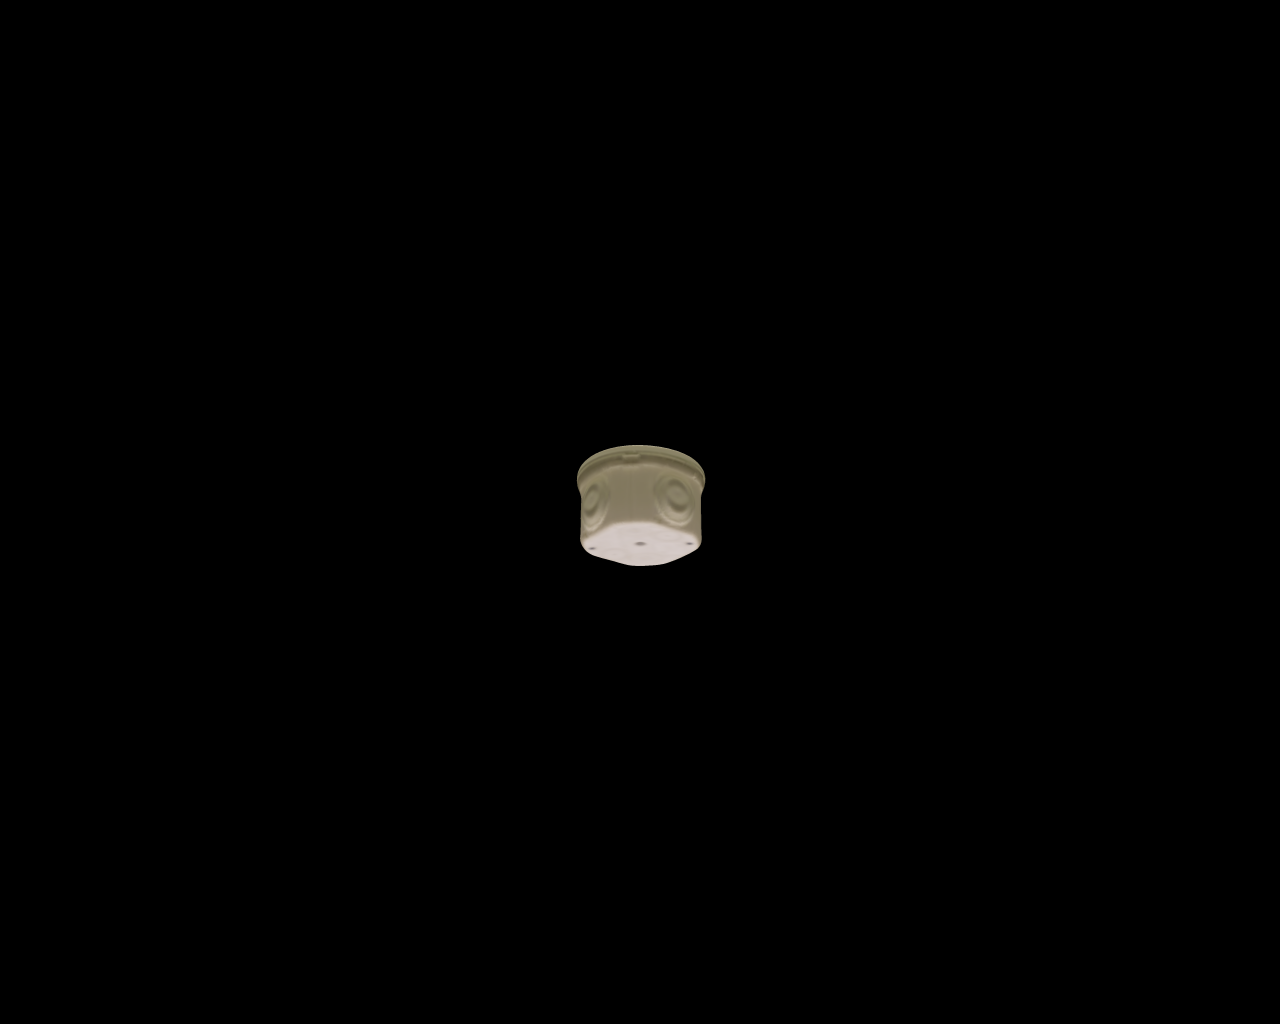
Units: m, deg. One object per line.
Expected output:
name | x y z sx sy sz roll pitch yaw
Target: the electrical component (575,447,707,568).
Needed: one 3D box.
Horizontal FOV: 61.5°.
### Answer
electrical component | 0.001 -0.003 0.650 0.080 0.051 0.080 0 -24 0
